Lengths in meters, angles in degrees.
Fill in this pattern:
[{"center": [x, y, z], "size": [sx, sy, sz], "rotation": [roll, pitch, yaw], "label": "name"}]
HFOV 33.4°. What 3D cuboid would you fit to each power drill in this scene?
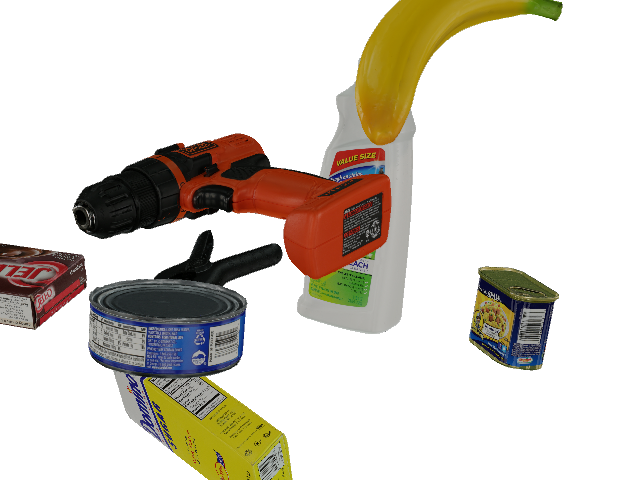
[{"center": [-0.058, -0.027, 0.772], "size": [0.188, 0.057, 0.184], "rotation": [18, 29, 33], "label": "power drill"}]

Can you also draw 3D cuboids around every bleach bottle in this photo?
[{"center": [0.035, -0.044, 0.994], "size": [0.103, 0.251, 0.068], "rotation": [13, 20, 29], "label": "bleach bottle"}]

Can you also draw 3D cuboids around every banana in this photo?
[{"center": [0.071, -0.124, 0.640], "size": [0.070, 0.037, 0.197], "rotation": [33, 51, 24], "label": "banana"}]

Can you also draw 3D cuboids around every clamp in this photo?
[{"center": [-0.124, 0.038, 1.212], "size": [0.120, 0.039, 0.171], "rotation": [0, 30, 30], "label": "clamp"}]

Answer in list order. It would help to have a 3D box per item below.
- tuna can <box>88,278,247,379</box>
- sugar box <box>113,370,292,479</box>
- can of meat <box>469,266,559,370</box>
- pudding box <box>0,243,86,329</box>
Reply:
[{"center": [-0.084, 0.047, 0.586], "size": [0.086, 0.034, 0.086], "rotation": [4, 11, -1], "label": "tuna can"}, {"center": [-0.103, 0.159, 0.920], "size": [0.176, 0.093, 0.048], "rotation": [27, 52, 29], "label": "sugar box"}, {"center": [0.206, 0.084, 1.154], "size": [0.057, 0.084, 0.102], "rotation": [2, 16, -22], "label": "can of meat"}, {"center": [-0.279, 0.038, 0.947], "size": [0.114, 0.039, 0.090], "rotation": [5, 22, 17], "label": "pudding box"}]
